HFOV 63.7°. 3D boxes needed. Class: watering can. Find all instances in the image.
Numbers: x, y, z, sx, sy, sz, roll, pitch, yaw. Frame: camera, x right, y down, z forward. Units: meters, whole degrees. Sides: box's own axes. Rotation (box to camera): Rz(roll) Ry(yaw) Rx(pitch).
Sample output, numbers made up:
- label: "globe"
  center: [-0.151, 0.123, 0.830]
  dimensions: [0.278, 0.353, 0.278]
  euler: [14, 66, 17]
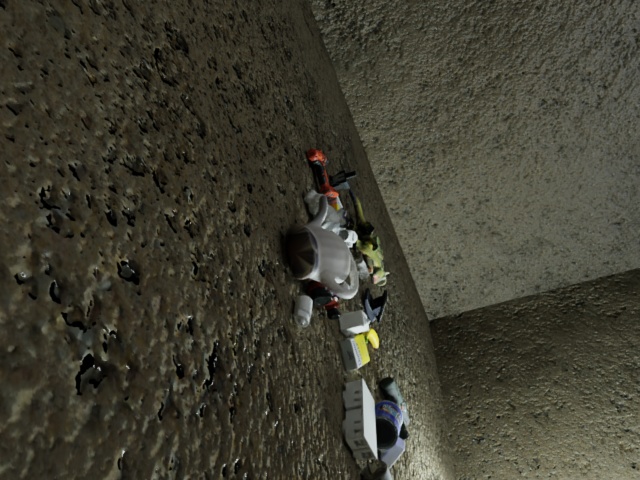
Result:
- label: "watering can"
  center: [-0.004, 0.004, 1.411]
  dimensions: [0.223, 0.102, 0.355]
  euler: [13, 46, -45]

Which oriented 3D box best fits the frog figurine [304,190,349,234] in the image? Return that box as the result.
- label: "frog figurine"
  center: [0.005, -0.086, 1.712]
  dimensions: [0.158, 0.120, 0.141]
  euler: [27, 44, -19]

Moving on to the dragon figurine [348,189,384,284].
- label: "dragon figurine"
  center: [0.212, -0.011, 2.271]
  dimensions: [0.239, 0.121, 0.419]
  euler: [44, 34, -57]
